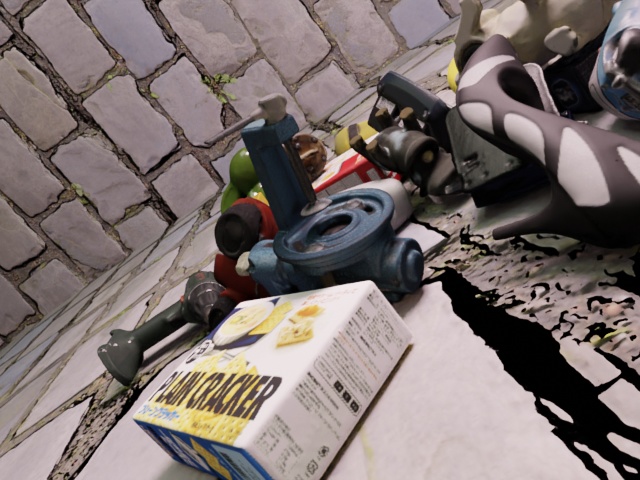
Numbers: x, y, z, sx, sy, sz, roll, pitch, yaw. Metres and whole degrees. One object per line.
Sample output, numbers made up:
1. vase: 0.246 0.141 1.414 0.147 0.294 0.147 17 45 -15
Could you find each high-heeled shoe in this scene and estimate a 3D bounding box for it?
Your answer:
1. high-heeled shoe: 0.189 -0.101 0.411 0.145 0.086 0.249 -23 52 42

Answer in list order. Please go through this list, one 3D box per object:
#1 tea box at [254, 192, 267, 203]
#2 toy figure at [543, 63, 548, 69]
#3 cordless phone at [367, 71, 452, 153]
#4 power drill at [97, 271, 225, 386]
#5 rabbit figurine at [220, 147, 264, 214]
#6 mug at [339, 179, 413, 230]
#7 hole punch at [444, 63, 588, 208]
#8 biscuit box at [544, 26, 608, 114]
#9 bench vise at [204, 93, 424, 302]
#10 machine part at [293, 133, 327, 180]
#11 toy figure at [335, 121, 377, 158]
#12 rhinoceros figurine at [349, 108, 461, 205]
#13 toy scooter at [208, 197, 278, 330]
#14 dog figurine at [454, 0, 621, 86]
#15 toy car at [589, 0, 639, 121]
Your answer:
1. tea box: -0.104 -0.009 0.901 0.068 0.098 0.170 -34 14 9
2. toy figure: 0.308 -0.263 0.813 0.058 0.064 0.154 -5 31 38
3. cordless phone: 0.180 -0.184 0.819 0.147 0.184 0.088 46 124 40
4. power drill: -0.226 0.125 0.808 0.207 0.086 0.232 -40 14 1
5. rabbit figurine: -0.122 -0.101 1.074 0.159 0.170 0.121 -28 17 26
6. mug: 0.059 -0.032 0.647 0.107 0.080 0.110 -29 11 -9
7. hole punch: 0.198 -0.091 0.538 0.142 0.092 0.116 -24 50 33
8. biscuit box: 0.350 -0.223 0.601 0.203 0.062 0.059 -37 13 -4
9. bench vise: -0.018 -0.023 0.521 0.224 0.240 0.129 8 41 47
10. machine part: -0.042 -0.140 0.928 0.079 0.079 0.243 -38 13 -6
11. toy figure: 0.112 -0.184 0.945 0.180 0.089 0.082 -23 28 27
12. rhinoceros figurine: 0.112 -0.101 0.668 0.073 0.112 0.190 -45 28 -1
13. toy scooter: -0.083 0.028 0.699 0.075 0.183 0.135 20 19 23
14. dog figurine: 0.257 -0.242 0.602 0.190 0.121 0.172 -28 10 -31
15. toy car: 0.301 -0.161 0.485 0.161 0.109 0.103 -54 -3 -19
